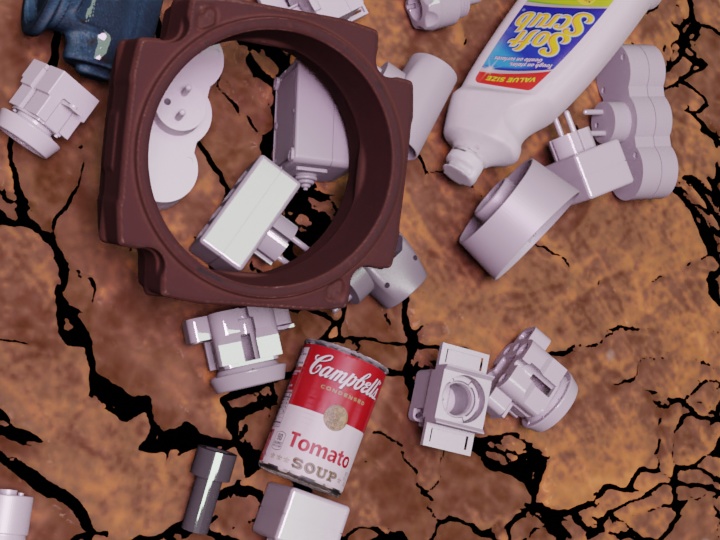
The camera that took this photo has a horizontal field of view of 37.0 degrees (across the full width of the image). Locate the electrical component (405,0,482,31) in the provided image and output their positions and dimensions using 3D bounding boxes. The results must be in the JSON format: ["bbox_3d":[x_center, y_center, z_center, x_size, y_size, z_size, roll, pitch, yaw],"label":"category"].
[{"bbox_3d":[0.072,-0.226,0.899,0.062,0.043,0.043,-19,90,-23],"label":"electrical component"}]

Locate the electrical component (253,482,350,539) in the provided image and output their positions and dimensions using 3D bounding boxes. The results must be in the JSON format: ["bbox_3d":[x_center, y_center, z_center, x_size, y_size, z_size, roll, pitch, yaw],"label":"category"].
[{"bbox_3d":[-0.050,0.201,0.787,0.047,0.066,0.076,23,76,-16],"label":"electrical component"}]

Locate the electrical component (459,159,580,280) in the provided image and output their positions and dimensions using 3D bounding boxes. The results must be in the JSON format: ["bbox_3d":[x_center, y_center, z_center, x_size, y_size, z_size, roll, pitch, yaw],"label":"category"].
[{"bbox_3d":[0.129,-0.040,0.871,0.064,0.099,0.099,40,72,-5],"label":"electrical component"}]

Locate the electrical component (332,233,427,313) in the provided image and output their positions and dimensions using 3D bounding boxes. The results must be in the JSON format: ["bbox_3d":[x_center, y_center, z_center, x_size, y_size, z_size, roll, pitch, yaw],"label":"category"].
[{"bbox_3d":[0.000,0.000,0.844,0.079,0.043,0.077,-44,99,-19],"label":"electrical component"}]

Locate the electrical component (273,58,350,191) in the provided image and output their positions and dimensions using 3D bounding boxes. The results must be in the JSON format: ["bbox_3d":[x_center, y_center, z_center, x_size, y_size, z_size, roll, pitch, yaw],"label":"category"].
[{"bbox_3d":[-0.032,-0.108,0.835,0.061,0.062,0.096,5,82,-20],"label":"electrical component"}]

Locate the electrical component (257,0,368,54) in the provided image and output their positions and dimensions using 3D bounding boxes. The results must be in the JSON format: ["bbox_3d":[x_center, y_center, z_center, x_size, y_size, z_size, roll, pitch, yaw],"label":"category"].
[{"bbox_3d":[-0.050,-0.244,0.844,0.079,0.063,0.121,-31,95,-21],"label":"electrical component"}]

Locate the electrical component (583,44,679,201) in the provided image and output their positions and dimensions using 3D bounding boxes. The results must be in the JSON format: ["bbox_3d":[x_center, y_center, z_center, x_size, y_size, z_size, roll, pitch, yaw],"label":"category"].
[{"bbox_3d":[0.228,-0.129,0.941,0.074,0.052,0.138,-4,85,-21],"label":"electrical component"}]

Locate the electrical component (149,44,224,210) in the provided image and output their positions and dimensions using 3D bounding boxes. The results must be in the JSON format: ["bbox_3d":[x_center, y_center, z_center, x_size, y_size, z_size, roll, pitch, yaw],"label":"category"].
[{"bbox_3d":[-0.135,-0.116,0.791,0.052,0.074,0.138,15,78,-18],"label":"electrical component"}]

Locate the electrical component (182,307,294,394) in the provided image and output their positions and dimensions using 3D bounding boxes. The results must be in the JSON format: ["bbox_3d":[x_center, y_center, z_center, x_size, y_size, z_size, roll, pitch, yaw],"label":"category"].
[{"bbox_3d":[-0.087,0.059,0.797,0.078,0.058,0.057,-11,84,-22],"label":"electrical component"}]

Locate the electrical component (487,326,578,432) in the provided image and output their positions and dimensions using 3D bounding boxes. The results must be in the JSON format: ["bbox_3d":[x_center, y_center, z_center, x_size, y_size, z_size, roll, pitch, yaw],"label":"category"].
[{"bbox_3d":[0.139,0.095,0.877,0.057,0.058,0.078,40,71,-9],"label":"electrical component"}]

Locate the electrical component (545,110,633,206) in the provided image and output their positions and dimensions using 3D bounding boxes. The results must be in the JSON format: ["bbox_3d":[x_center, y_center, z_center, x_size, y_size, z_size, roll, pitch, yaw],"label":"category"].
[{"bbox_3d":[0.183,-0.097,0.913,0.047,0.066,0.076,-22,91,-22],"label":"electrical component"}]

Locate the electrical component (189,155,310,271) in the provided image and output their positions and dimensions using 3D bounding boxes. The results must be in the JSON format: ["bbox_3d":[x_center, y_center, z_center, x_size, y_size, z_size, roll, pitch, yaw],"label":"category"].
[{"bbox_3d":[-0.073,-0.029,0.817,0.076,0.047,0.083,37,72,-12],"label":"electrical component"}]

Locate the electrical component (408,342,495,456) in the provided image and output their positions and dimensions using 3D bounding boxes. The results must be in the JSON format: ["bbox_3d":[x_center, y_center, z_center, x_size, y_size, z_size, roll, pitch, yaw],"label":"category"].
[{"bbox_3d":[0.070,0.102,0.846,0.042,0.064,0.081,17,77,-17],"label":"electrical component"}]

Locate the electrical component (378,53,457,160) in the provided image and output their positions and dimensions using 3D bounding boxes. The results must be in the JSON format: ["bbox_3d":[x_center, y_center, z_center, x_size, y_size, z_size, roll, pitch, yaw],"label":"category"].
[{"bbox_3d":[0.029,-0.142,0.871,0.079,0.044,0.077,32,74,-14],"label":"electrical component"}]

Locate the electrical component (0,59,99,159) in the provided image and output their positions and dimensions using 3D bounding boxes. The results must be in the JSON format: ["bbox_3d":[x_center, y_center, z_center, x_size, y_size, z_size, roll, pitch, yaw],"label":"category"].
[{"bbox_3d":[-0.226,-0.113,0.768,0.055,0.066,0.048,-57,138,-9],"label":"electrical component"}]

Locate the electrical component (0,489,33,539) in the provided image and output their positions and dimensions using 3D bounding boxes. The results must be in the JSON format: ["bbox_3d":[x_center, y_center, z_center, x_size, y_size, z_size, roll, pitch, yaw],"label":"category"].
[{"bbox_3d":[-0.244,0.182,0.731,0.044,0.044,0.065,10,75,-19],"label":"electrical component"}]
